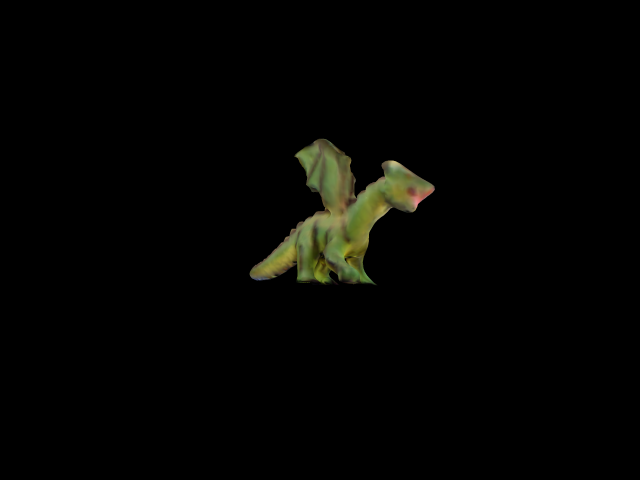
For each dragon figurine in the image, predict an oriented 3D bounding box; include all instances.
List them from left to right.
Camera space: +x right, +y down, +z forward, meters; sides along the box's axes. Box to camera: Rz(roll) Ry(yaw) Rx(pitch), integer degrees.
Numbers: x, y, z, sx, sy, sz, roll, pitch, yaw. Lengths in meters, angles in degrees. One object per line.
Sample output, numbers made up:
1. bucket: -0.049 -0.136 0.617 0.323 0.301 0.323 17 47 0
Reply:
1. dragon figurine: 0.003 -0.043 0.850 0.409 0.243 0.122 -2 -4 44
